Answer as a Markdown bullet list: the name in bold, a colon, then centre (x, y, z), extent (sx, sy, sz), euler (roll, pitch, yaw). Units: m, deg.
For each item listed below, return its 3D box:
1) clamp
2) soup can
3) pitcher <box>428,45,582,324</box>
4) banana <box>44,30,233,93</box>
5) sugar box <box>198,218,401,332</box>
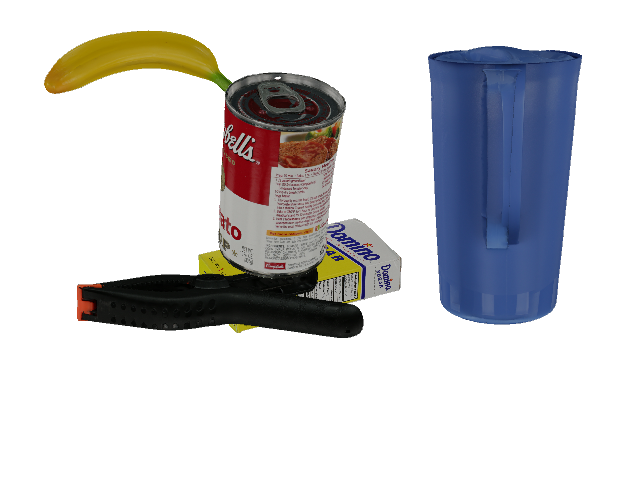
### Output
- **clamp**: centre (-0.076, 0.047, 0.812), extent (0.209, 0.036, 0.165), euler (-2, 10, -19)
- **soup can**: centre (-0.024, -0.038, 0.622), extent (0.068, 0.102, 0.068), euler (5, 34, -3)
- **pitcher**: centre (0.161, -0.050, 0.957), extent (0.149, 0.243, 0.145), euler (-12, 18, -34)
- **banana**: centre (-0.181, -0.177, 1.054), extent (0.197, 0.070, 0.037), euler (-7, -39, -30)
- **sugar box**: centre (-0.020, 0.030, 1.033), extent (0.176, 0.048, 0.093), euler (-16, 34, -22)
